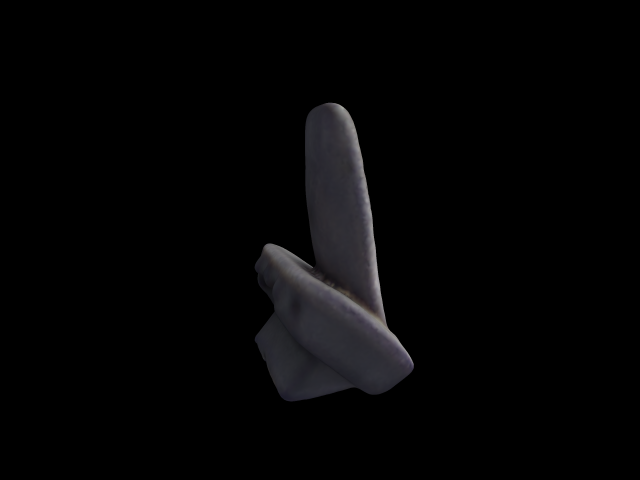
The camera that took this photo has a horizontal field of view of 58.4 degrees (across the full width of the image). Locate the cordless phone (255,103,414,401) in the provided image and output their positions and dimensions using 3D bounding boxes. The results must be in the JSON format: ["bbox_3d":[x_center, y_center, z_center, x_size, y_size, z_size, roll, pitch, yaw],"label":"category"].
[{"bbox_3d":[0.004,0.001,0.400,0.094,0.185,0.147,-4,11,-20],"label":"cordless phone"}]
